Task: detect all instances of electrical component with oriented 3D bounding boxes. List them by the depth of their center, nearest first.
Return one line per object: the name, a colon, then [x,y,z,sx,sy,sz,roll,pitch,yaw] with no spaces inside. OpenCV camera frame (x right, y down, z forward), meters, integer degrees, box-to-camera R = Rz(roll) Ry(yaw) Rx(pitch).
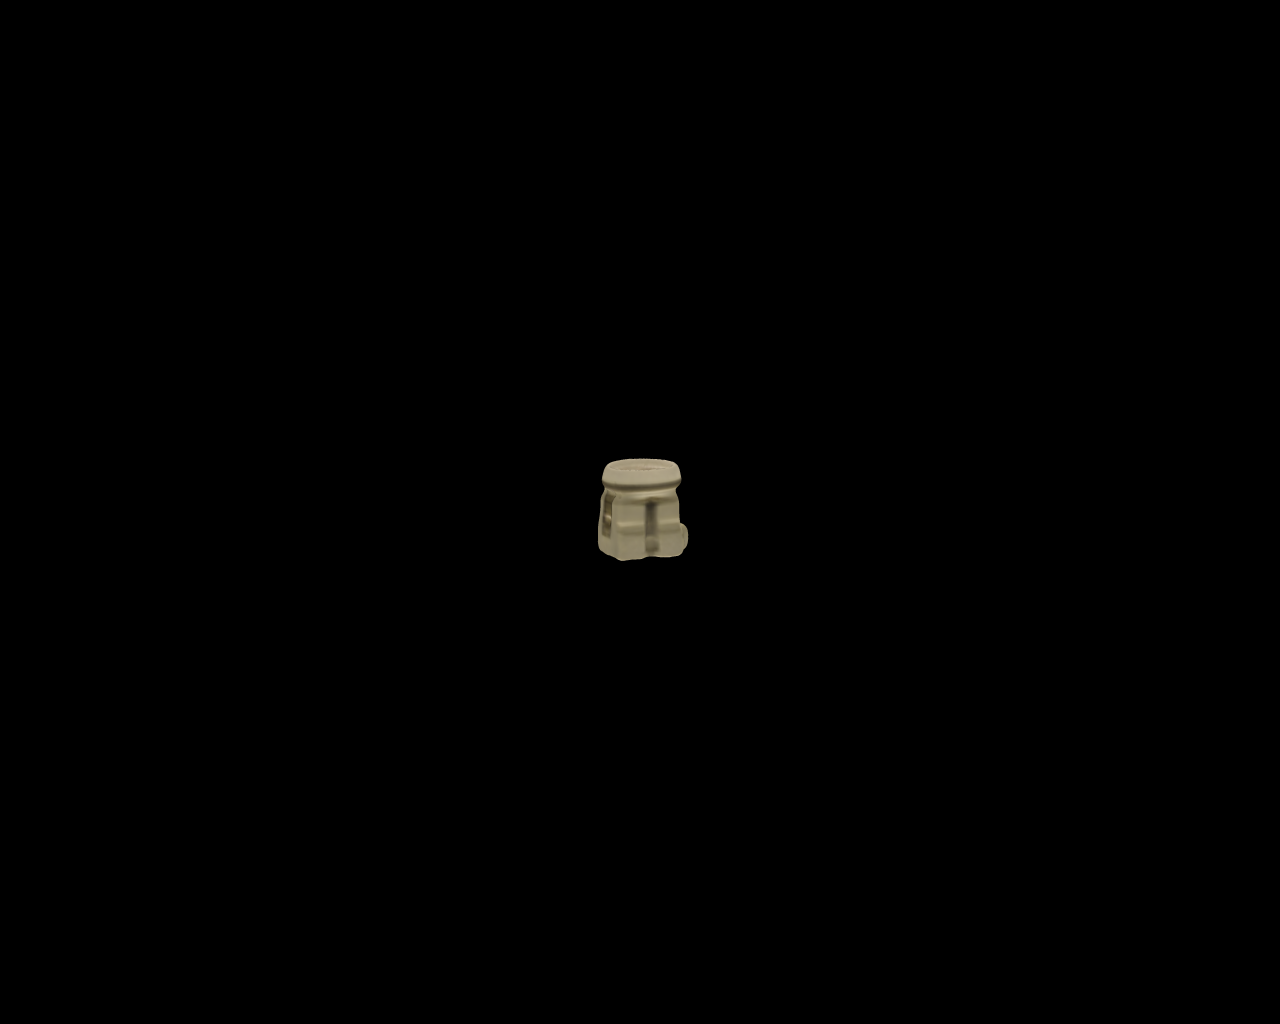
electrical component: [0.001,-0.003,0.650,0.066,0.055,0.048,-5,12,-24]
